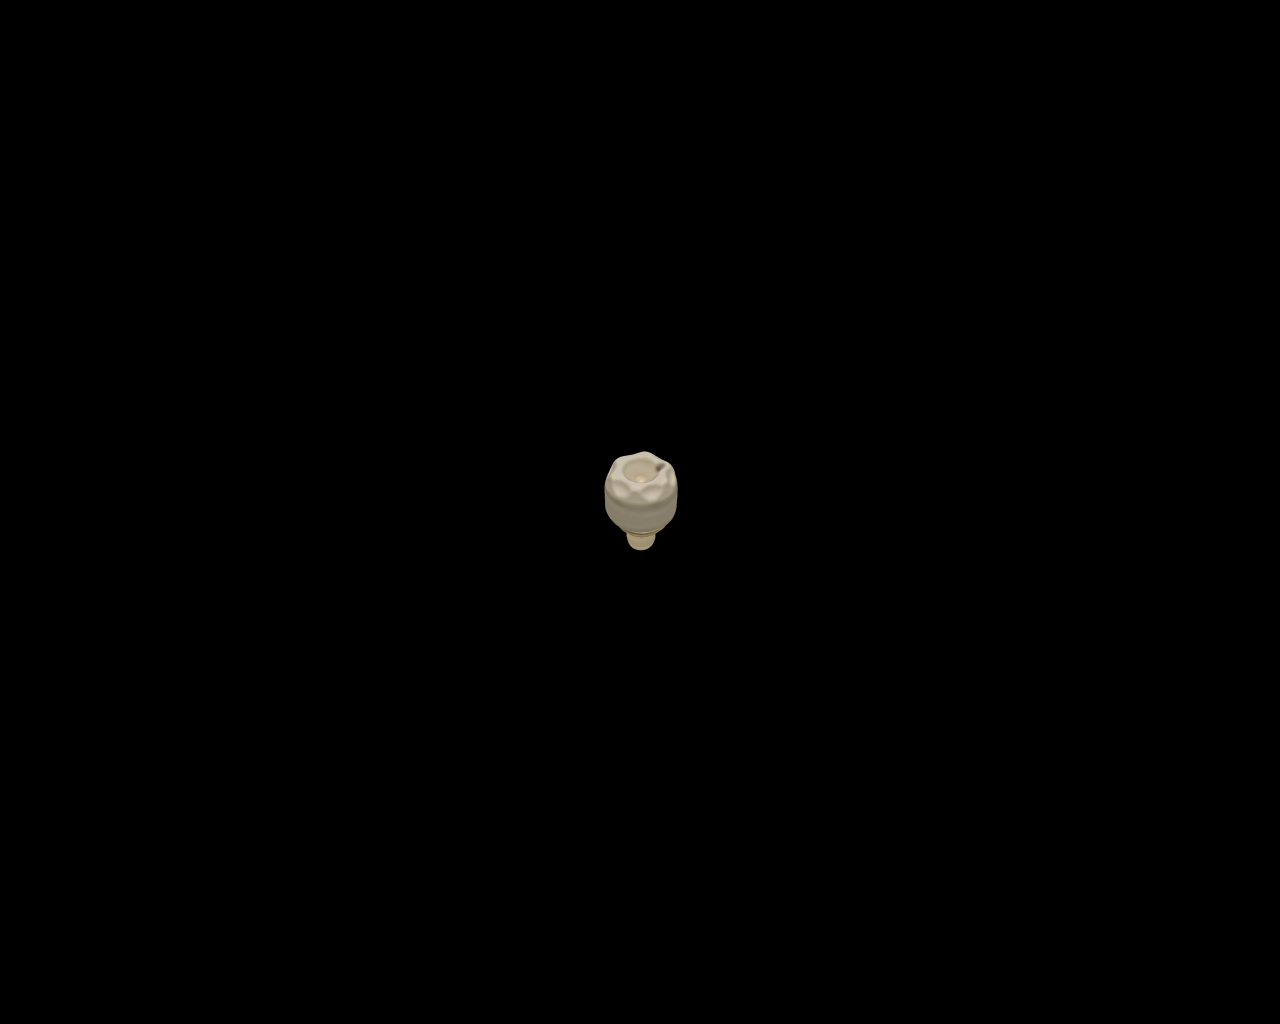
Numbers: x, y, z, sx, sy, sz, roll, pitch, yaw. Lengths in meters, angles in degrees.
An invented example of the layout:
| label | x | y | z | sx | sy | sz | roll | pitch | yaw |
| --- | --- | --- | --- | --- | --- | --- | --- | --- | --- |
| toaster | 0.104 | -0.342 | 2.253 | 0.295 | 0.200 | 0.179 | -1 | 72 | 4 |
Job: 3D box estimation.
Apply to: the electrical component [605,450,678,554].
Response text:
| label | x | y | z | sx | sy | sz | roll | pitch | yaw |
| --- | --- | --- | --- | --- | --- | --- | --- | --- | --- |
| electrical component | 0.001 | -0.003 | 0.650 | 0.043 | 0.062 | 0.043 | 0 | 41 | 0 |
